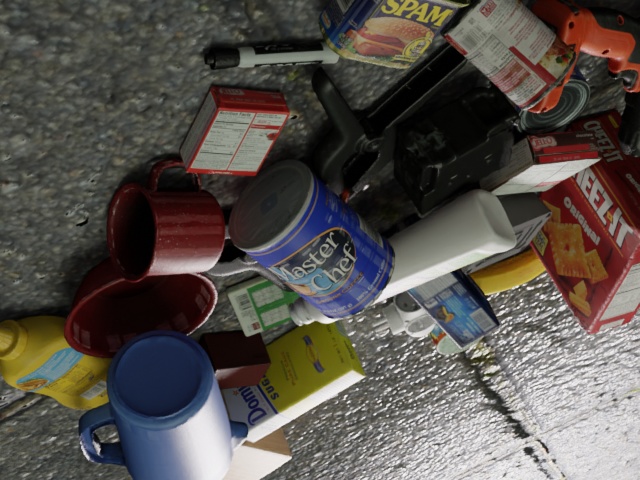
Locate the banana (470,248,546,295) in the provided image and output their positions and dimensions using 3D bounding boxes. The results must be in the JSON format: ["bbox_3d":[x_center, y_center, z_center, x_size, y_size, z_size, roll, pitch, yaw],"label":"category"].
[{"bbox_3d":[0.226,0.039,1.374,0.197,0.037,0.069,-20,130,-9],"label":"banana"}]

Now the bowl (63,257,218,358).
[{"bbox_3d":[-0.190,0.057,1.104,0.162,0.055,0.162,-17,148,-11],"label":"bowl"}]

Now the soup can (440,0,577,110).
[{"bbox_3d":[0.163,-0.171,0.931,0.102,0.068,0.069,40,120,-9],"label":"soup can"}]

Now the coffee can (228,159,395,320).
[{"bbox_3d":[-0.007,0.001,1.056,0.103,0.103,0.140,-35,128,19],"label":"coffee can"}]

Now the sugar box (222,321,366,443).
[{"bbox_3d":[-0.039,0.171,1.340,0.176,0.093,0.048,-32,147,13],"label":"sugar box"}]

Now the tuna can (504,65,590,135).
[{"bbox_3d":[0.233,-0.147,1.096,0.086,0.034,0.086,-17,148,-11],"label":"tuna can"}]

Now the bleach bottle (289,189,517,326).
[{"bbox_3d":[0.080,0.029,1.149,0.251,0.068,0.102,-28,166,22],"label":"bleach bottle"}]

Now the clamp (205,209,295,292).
[{"bbox_3d":[-0.072,0.012,1.122,0.171,0.039,0.120,-4,124,-25],"label":"clamp"}]

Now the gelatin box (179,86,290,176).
[{"bbox_3d":[-0.078,-0.098,0.969,0.073,0.030,0.089,0,141,-31],"label":"gelatin box"}]

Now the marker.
[{"bbox_3d":[-0.041,-0.158,0.913,0.120,0.020,0.020,-7,145,-24],"label":"marker"}]

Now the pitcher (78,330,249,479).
[{"bbox_3d":[-0.175,0.194,1.168,0.149,0.145,0.243,-50,163,-23],"label":"pitcher"}]

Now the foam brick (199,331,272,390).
[{"bbox_3d":[-0.108,0.146,1.295,0.078,0.053,0.051,-1,142,-31],"label":"foam brick"}]

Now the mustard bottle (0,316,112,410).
[{"bbox_3d":[-0.286,0.126,1.142,0.096,0.058,0.191,-34,147,13],"label":"mustard bottle"}]

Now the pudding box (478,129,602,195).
[{"bbox_3d":[0.234,-0.083,1.155,0.089,0.039,0.114,-6,165,-25],"label":"pudding box"}]

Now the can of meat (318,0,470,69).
[{"bbox_3d":[0.060,-0.194,0.892,0.101,0.057,0.084,4,141,-38],"label":"can of meat"}]

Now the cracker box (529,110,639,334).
[{"bbox_3d":[0.322,-0.015,1.228,0.072,0.164,0.214,-16,148,-16],"label":"cracker box"}]

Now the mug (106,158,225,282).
[{"bbox_3d":[-0.141,-0.020,1.004,0.081,0.093,0.117,-2,107,-40],"label":"mug"}]

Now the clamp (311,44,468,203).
[{"bbox_3d":[0.053,-0.110,1.030,0.164,0.036,0.210,-18,152,-20],"label":"clamp"}]

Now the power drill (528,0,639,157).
[{"bbox_3d":[0.278,-0.164,1.035,0.187,0.057,0.184,-5,120,-28],"label":"power drill"}]

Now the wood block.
[{"bbox_3d":[-0.140,0.255,1.401,0.090,0.091,0.205,-35,147,19],"label":"wood block"}]
